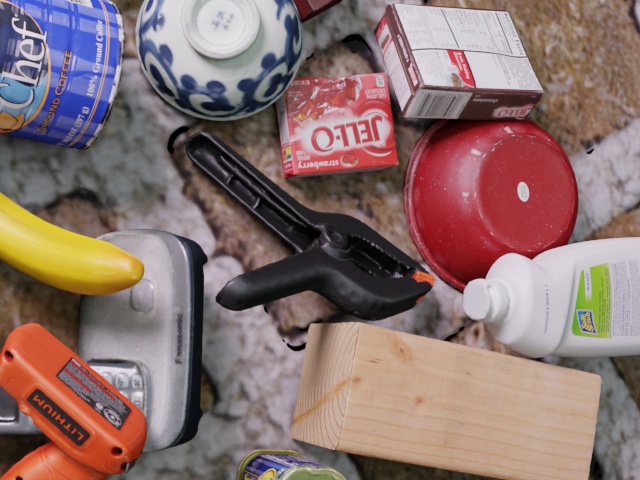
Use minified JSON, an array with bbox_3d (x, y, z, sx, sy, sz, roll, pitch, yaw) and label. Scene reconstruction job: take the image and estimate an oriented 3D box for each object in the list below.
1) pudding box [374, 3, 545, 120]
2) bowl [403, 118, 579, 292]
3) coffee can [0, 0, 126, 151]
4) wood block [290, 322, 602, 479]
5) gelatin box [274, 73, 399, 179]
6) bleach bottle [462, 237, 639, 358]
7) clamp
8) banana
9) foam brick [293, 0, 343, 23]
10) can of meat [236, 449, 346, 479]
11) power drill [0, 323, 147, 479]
[{"bbox_3d":[0.108,-0.139,0.833,0.113,0.039,0.090,0,56,-24],"label":"pudding box"},{"bbox_3d":[0.150,-0.035,0.852,0.161,0.055,0.162,2,85,-22],"label":"bowl"},{"bbox_3d":[-0.208,-0.119,0.673,0.140,0.103,0.103,10,82,-33],"label":"coffee can"},{"bbox_3d":[0.095,0.125,0.798,0.205,0.091,0.090,14,81,-21],"label":"wood block"},{"bbox_3d":[0.013,-0.087,0.813,0.089,0.030,0.073,-6,88,-22],"label":"gelatin box"},{"bbox_3d":[0.209,0.040,0.829,0.250,0.068,0.102,3,81,-37],"label":"bleach bottle"},{"bbox_3d":[-0.005,0.001,0.772,0.209,0.036,0.164,16,39,-38],"label":"clamp"},{"bbox_3d":[-0.192,-0.009,0.681,0.198,0.070,0.037,32,57,16],"label":"banana"},{"bbox_3d":[-0.013,-0.208,0.800,0.053,0.051,0.078,-35,99,-21],"label":"foam brick"},{"bbox_3d":[-0.021,0.203,0.748,0.057,0.084,0.102,7,83,-21],"label":"can of meat"},{"bbox_3d":[-0.212,0.142,0.653,0.184,0.057,0.188,41,103,-8],"label":"power drill"}]
